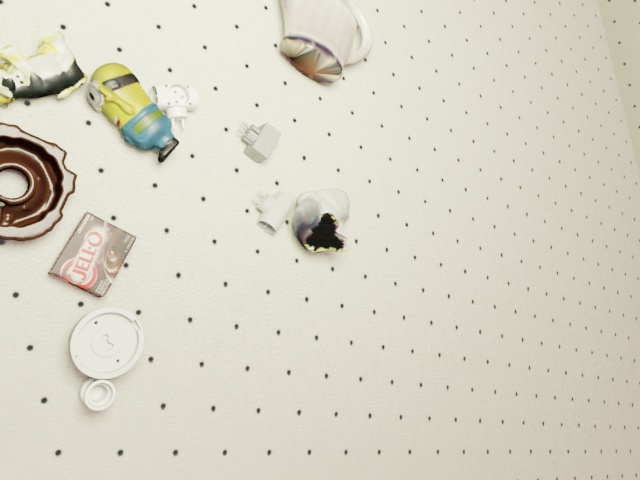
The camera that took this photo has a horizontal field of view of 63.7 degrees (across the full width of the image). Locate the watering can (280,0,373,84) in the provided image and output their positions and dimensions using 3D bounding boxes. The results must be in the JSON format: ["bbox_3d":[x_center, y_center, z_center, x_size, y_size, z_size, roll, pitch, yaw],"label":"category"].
[{"bbox_3d":[-0.028,-0.480,1.106,0.345,0.228,0.103,26,-20,-29],"label":"watering can"}]

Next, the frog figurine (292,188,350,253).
[{"bbox_3d":[0.003,-0.054,1.080,0.121,0.163,0.135,-34,-56,23],"label":"frog figurine"}]
